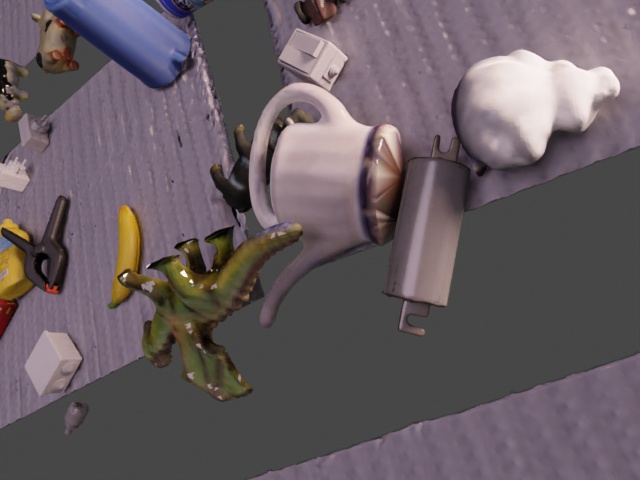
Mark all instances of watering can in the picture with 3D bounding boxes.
[{"bbox_3d":[0.002,-0.035,0.695,0.224,0.105,0.345,6,100,27],"label":"watering can"}]

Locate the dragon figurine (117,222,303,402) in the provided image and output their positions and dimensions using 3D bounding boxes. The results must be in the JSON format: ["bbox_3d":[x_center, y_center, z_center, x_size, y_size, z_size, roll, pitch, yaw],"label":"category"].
[{"bbox_3d":[-0.154,0.117,0.752,0.408,0.124,0.241,-11,101,39],"label":"dragon figurine"}]

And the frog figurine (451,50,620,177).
[{"bbox_3d":[0.232,-0.147,0.562,0.158,0.121,0.140,-8,55,44],"label":"frog figurine"}]
